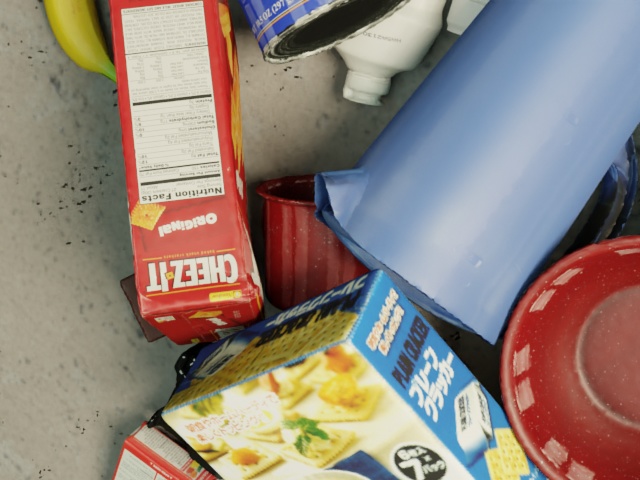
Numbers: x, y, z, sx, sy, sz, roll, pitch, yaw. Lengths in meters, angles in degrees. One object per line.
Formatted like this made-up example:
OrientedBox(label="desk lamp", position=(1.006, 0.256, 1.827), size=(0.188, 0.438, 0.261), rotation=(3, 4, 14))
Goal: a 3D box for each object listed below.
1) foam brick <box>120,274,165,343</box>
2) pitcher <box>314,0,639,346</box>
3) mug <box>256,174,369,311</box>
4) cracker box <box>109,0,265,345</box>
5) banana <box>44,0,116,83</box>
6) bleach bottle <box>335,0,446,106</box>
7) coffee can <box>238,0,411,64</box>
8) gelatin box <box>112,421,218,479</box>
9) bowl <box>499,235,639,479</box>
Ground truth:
OrientedBox(label="foam brick", position=(-0.098, 0.035, 0.795), size=(0.078, 0.051, 0.053), rotation=(-26, 89, 22))
OrientedBox(label="pitcher", position=(0.124, -0.062, 0.638), size=(0.145, 0.149, 0.243), rotation=(37, 90, 22))
OrientedBox(label="mug", position=(-0.005, 0.001, 0.743), size=(0.117, 0.093, 0.081), rotation=(18, 113, 48))
OrientedBox(label="cracker box", position=(-0.080, -0.049, 0.683), size=(0.072, 0.164, 0.214), rotation=(-8, 79, -1))
OrientedBox(label="banana", position=(-0.173, -0.212, 0.793), size=(0.069, 0.037, 0.198), rotation=(0, 101, 1))
OrientedBox(label="bleach bottle", position=(0.046, -0.215, 0.696), size=(0.103, 0.068, 0.251), rotation=(17, 107, 20))
OrientedBox(label="coffee can", position=(-0.016, -0.192, 0.642), size=(0.103, 0.102, 0.140), rotation=(-25, 88, 22))
OrientedBox(label="gelatin box", position=(-0.124, 0.194, 0.829), size=(0.073, 0.030, 0.089), rotation=(33, 130, 12))
OrientedBox(label="bowl", position=(0.185, 0.073, 0.597), size=(0.162, 0.055, 0.162), rotation=(4, 100, 22))
